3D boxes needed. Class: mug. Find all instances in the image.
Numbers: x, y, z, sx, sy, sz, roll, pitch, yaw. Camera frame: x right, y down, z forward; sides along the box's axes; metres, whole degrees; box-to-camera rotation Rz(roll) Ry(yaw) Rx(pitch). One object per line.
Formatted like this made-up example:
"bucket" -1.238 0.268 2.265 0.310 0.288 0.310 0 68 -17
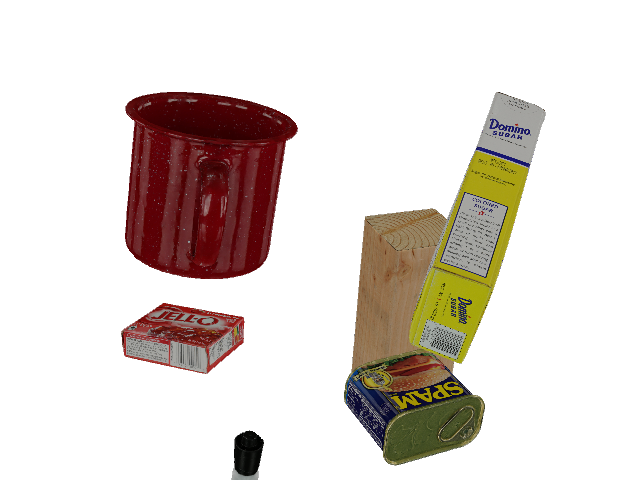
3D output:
"mug" -0.062 -0.026 0.578 0.093 0.081 0.117 4 22 -14

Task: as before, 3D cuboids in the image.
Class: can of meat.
"can of meat" 0.083 0.147 0.967 0.101 0.057 0.084 -10 32 -25

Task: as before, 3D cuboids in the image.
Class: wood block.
"wood block" 0.097 0.079 1.197 0.090 0.206 0.090 -7 27 -20

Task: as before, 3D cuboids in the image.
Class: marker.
"marker" -0.052 0.174 0.705 0.020 0.121 0.020 6 31 -4

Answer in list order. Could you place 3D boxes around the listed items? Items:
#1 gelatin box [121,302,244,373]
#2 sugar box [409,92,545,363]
"gelatin box" -0.125 0.087 0.973 0.089 0.030 0.073 9 20 22
"sugar box" 0.112 -0.012 0.747 0.048 0.176 0.093 21 -37 8
